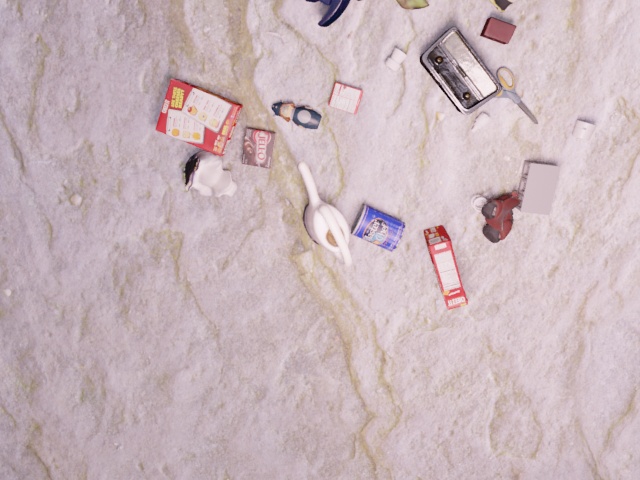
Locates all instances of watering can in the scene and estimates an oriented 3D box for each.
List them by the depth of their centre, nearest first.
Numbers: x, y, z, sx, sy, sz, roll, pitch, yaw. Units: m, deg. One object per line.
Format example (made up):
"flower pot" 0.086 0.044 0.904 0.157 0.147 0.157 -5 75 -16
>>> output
"watering can" 0.005 -0.077 1.529 0.104 0.225 0.345 -28 102 -9

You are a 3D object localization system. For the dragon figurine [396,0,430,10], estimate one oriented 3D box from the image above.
"dragon figurine" 0.276 -0.762 1.417 0.410 0.125 0.237 9 123 2

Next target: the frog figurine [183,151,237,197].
"frog figurine" -0.332 -0.199 1.587 0.159 0.124 0.136 11 99 -38
